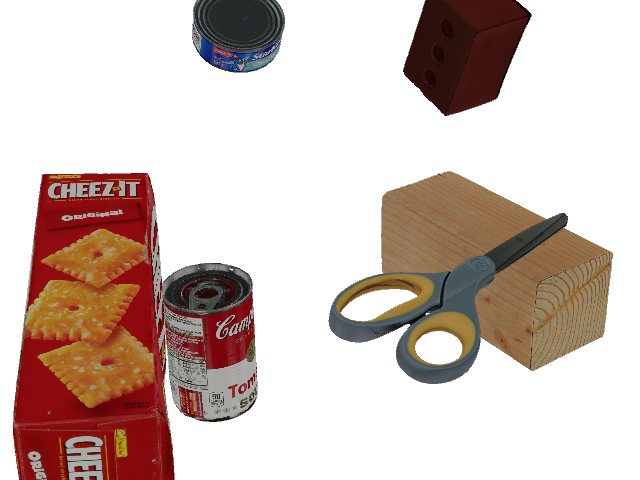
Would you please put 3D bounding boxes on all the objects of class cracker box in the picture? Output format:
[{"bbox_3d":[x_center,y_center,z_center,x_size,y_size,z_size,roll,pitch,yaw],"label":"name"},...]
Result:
[{"bbox_3d":[-0.117,0.084,0.580,0.072,0.164,0.214,-2,34,-8],"label":"cracker box"}]

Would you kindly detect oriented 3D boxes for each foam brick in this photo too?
[{"bbox_3d":[0.099,-0.134,0.732,0.051,0.053,0.078,-23,-31,-29],"label":"foam brick"}]

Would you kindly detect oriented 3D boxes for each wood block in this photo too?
[{"bbox_3d":[0.153,0.020,0.972,0.090,0.090,0.206,-19,33,-29],"label":"wood block"}]

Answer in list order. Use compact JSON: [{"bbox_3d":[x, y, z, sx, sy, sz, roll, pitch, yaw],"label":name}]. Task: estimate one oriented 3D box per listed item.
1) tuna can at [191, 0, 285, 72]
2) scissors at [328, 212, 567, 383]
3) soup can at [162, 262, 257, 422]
[{"bbox_3d":[-0.078,-0.199,1.001,0.086,0.086,0.034,0,-32,-11],"label":"tuna can"},{"bbox_3d":[0.101,0.033,0.646,0.201,0.016,0.096,-15,43,-26],"label":"scissors"},{"bbox_3d":[-0.083,0.078,0.809,0.068,0.102,0.068,-1,29,0],"label":"soup can"}]
